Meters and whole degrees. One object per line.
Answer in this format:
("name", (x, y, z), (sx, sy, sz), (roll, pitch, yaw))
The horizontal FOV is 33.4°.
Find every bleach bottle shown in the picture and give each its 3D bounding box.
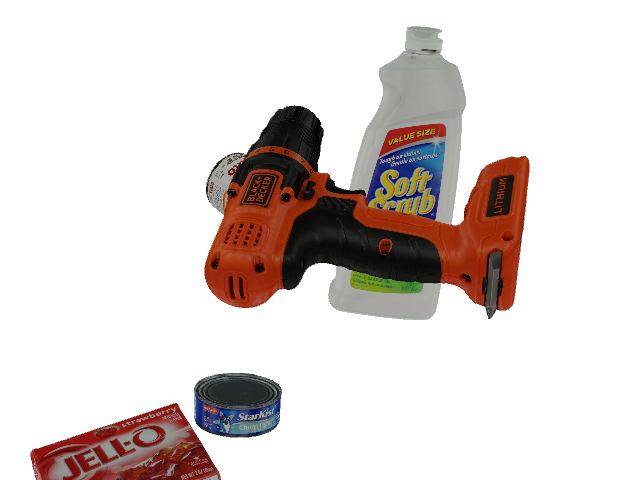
("bleach bottle", (0.068, -0.059, 0.931), (0.102, 0.251, 0.068), (7, 18, 5))

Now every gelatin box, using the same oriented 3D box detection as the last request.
("gelatin box", (-0.107, 0.130, 0.586), (0.089, 0.030, 0.073), (-15, 29, -20))

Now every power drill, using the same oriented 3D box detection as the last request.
("power drill", (0.034, -0.022, 0.673), (0.188, 0.057, 0.184), (4, 41, 11))

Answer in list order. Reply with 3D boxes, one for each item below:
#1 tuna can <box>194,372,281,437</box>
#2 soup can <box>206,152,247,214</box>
("tuna can", (-0.081, 0.161, 1.044), (0.086, 0.034, 0.086), (3, 14, -1))
("soup can", (-0.062, -0.041, 1.105), (0.068, 0.068, 0.102), (0, 26, -47))
